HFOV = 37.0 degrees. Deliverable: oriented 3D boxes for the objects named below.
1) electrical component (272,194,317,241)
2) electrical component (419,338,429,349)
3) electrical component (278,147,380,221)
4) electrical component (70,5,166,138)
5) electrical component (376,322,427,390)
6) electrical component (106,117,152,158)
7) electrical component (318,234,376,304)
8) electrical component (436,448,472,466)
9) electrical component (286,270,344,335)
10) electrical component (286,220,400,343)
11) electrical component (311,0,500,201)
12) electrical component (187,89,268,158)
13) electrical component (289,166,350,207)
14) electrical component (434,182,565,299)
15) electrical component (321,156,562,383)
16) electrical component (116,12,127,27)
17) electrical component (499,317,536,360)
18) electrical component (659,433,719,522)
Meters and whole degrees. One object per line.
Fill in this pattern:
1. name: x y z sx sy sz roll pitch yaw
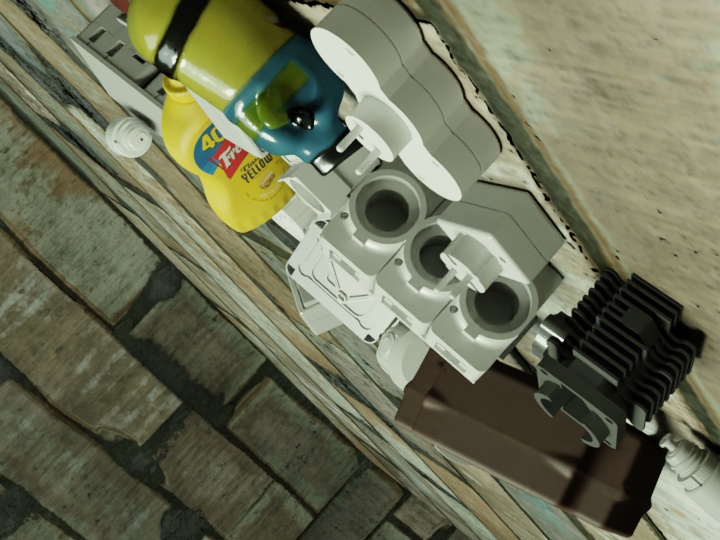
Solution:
1. electrical component: -0.060 -0.068 1.032 0.080 0.051 0.080 40 169 9
2. electrical component: 0.089 0.061 1.023 0.055 0.047 0.055 41 169 9
3. electrical component: -0.023 -0.077 0.833 0.081 0.063 0.042 45 168 -13
4. electrical component: -0.179 -0.168 1.039 0.186 0.060 0.105 38 168 20
5. electrical component: 0.061 0.089 1.150 0.080 0.080 0.051 48 173 -28
6. electrical component: -0.227 -0.132 1.071 0.040 0.040 0.078 47 168 -25
7. electrical component: 0.025 -0.014 0.854 0.096 0.061 0.061 -8 103 49
8. electrical component: 0.113 0.143 1.112 0.108 0.108 0.060 43 175 -7
9. electrical component: -0.022 0.015 1.130 0.061 0.096 0.061 59 -171 -56
10. electrical component: 0.000 0.000 0.986 0.113 0.057 0.078 41 126 7
11. electrical component: 0.017 -0.088 0.620 0.138 0.073 0.052 49 168 -31
12. electrical component: -0.089 -0.141 0.821 0.061 0.061 0.096 33 166 40
13. electrical component: -0.032 -0.082 0.900 0.079 0.043 0.077 47 169 -21
14. electrical component: 0.078 -0.012 0.695 0.047 0.076 0.066 48 168 -27
15. electrical component: 0.056 -0.004 0.767 0.150 0.089 0.061 41 169 8
16. electrical component: -0.167 -0.212 0.873 0.081 0.042 0.063 34 165 35
17. electrical component: 0.095 0.028 0.889 0.099 0.064 0.099 34 180 0
18. electrical component: 0.257 0.152 0.802 0.078 0.040 0.040 42 169 1
